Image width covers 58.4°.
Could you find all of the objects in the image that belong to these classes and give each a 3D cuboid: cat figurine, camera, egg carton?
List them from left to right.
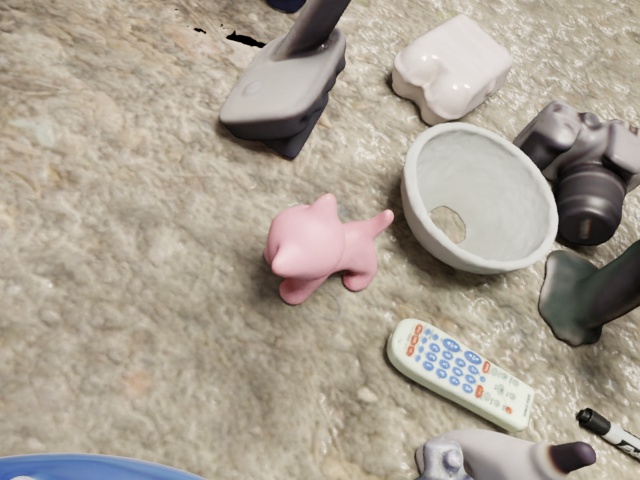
[{"bbox_3d":[0.004,0.002,0.476,0.128,0.117,0.067,-14,68,-27],"label":"cat figurine"},{"bbox_3d":[0.157,-0.201,0.678,0.107,0.069,0.150,45,56,7],"label":"egg carton"},{"bbox_3d":[0.297,-0.074,0.643,0.143,0.100,0.137,28,56,-4],"label":"camera"}]

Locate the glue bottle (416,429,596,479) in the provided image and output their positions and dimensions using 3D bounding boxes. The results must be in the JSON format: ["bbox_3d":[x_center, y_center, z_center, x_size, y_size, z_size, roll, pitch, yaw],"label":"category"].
[{"bbox_3d":[0.129,0.164,0.401,0.037,0.173,0.078,-9,66,-25],"label":"glue bottle"}]

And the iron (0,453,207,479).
[{"bbox_3d":[-0.099,0.179,0.322,0.258,0.141,0.119,27,56,-5],"label":"iron"}]

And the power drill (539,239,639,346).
[{"bbox_3d":[0.304,0.010,0.534,0.075,0.208,0.230,28,56,-5],"label":"power drill"}]

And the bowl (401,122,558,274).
[{"bbox_3d":[0.147,-0.031,0.576,0.168,0.074,0.167,10,59,-16],"label":"bowl"}]

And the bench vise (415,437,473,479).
[{"bbox_3d":[0.095,0.224,0.326,0.122,0.219,0.207,-17,69,-28],"label":"bench vise"}]

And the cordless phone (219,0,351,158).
[{"bbox_3d":[-0.018,-0.180,0.528,0.094,0.185,0.147,24,56,-7],"label":"cordless phone"}]

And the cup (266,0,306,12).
[{"bbox_3d":[-0.032,-0.323,0.656,0.092,0.095,0.117,7,60,-17],"label":"cup"}]
